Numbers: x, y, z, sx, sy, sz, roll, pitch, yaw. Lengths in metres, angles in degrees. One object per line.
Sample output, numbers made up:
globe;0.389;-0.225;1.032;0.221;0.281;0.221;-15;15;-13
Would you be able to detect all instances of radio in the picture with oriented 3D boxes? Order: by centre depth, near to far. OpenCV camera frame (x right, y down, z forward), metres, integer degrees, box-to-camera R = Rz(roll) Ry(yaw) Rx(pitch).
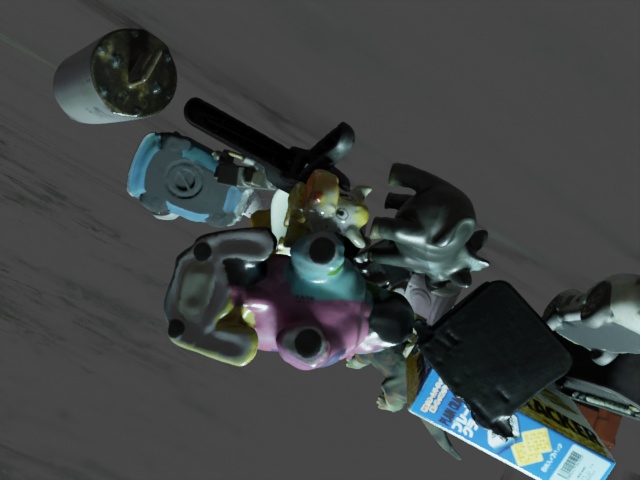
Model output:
radio;0.329;0.156;0.660;0.131;0.073;0.229;30;172;-9

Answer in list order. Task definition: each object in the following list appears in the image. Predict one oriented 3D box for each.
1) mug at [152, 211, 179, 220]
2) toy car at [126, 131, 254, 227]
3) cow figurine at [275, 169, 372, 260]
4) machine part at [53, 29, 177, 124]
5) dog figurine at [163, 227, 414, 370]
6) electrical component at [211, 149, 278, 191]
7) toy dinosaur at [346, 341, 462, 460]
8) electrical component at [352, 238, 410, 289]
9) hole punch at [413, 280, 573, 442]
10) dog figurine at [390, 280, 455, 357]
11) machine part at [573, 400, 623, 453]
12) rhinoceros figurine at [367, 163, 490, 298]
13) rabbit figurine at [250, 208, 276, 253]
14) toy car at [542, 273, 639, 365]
mug;-0.222;-0.084;0.850;0.107;0.109;0.080;4;153;36
toy car;-0.176;-0.088;0.747;0.161;0.109;0.103;19;-165;-15
cow figurine;0.013;-0.013;0.521;0.098;0.068;0.167;15;166;-8
machine part;-0.204;-0.152;0.522;0.079;0.079;0.243;35;168;-36
dog figurine;-0.014;0.064;0.503;0.192;0.108;0.219;1;167;17
electrical component;-0.091;-0.086;0.660;0.078;0.045;0.102;1;-171;-33
toy dinosaur;0.140;0.229;0.985;0.405;0.131;0.192;41;163;14
electrical component;0.054;0.044;0.685;0.058;0.134;0.115;63;170;0
hole punch;0.172;0.111;0.550;0.142;0.116;0.092;51;-173;8
dog figurine;0.119;0.091;0.894;0.172;0.121;0.191;26;-169;-27
machine part;0.367;0.253;0.860;0.202;0.087;0.201;18;-173;28
rhinoceros figurine;0.106;-0.002;0.503;0.112;0.073;0.190;14;164;16
rabbit figurine;-0.042;0.030;0.830;0.163;0.122;0.173;19;161;31
toy car;0.261;0.073;0.486;0.074;0.056;0.201;32;174;11
